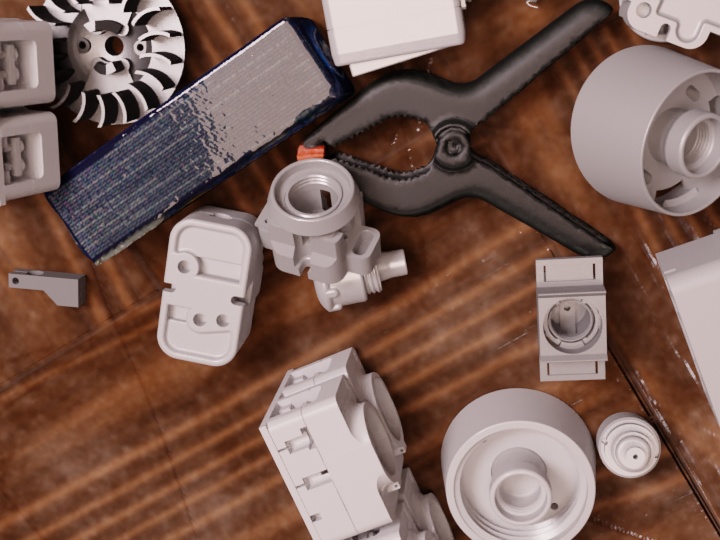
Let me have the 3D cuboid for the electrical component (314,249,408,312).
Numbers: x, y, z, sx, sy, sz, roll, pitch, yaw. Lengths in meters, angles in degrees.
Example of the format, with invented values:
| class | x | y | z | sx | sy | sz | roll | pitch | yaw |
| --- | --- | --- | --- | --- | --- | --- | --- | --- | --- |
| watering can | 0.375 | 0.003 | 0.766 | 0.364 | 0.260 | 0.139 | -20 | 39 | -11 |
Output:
| class | x | y | z | sx | sy | sz | roll | pitch | yaw |
| --- | --- | --- | --- | --- | --- | --- | --- | --- | --- |
| electrical component | 0.000 | 0.000 | 0.714 | 0.062 | 0.048 | 0.048 | -10 | 103 | 2 |

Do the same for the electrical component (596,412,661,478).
| class | x | y | z | sx | sy | sz | roll | pitch | yaw |
| --- | --- | --- | --- | --- | --- | --- | --- | --- | --- |
| electrical component | 0.178 | 0.117 | 0.710 | 0.040 | 0.078 | 0.040 | 0 | 89 | 9 |

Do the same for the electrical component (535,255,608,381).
| class | x | y | z | sx | sy | sz | roll | pitch | yaw |
| --- | --- | --- | --- | --- | --- | --- | --- | --- | --- |
| electrical component | 0.135 | 0.028 | 0.696 | 0.042 | 0.063 | 0.081 | -2 | 104 | 6 |

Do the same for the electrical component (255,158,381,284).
| class | x | y | z | sx | sy | sz | roll | pitch | yaw |
| --- | --- | --- | --- | --- | --- | --- | --- | --- | --- |
| electrical component | -0.027 | -0.032 | 0.675 | 0.078 | 0.058 | 0.057 | 16 | 146 | 16 |

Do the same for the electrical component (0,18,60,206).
| class | x | y | z | sx | sy | sz | roll | pitch | yaw |
| --- | --- | --- | --- | --- | --- | --- | --- | --- | --- |
| electrical component | -0.279 | -0.107 | 0.682 | 0.186 | 0.060 | 0.105 | 8 | 106 | 26 |

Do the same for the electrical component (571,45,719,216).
| class | x | y | z | sx | sy | sz | roll | pitch | yaw |
| --- | --- | --- | --- | --- | --- | --- | --- | --- | --- |
| electrical component | 0.186 | -0.083 | 0.657 | 0.099 | 0.064 | 0.099 | -13 | 116 | -27 |

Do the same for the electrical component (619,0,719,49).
| class | x | y | z | sx | sy | sz | roll | pitch | yaw |
| --- | --- | --- | --- | --- | --- | --- | --- | --- | --- |
| electrical component | 0.187 | -0.165 | 0.645 | 0.078 | 0.057 | 0.058 | 21 | 106 | 0 |

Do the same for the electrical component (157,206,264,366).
| class | x | y | z | sx | sy | sz | roll | pitch | yaw |
| --- | --- | --- | --- | --- | --- | --- | --- | --- | --- |
| electrical component | -0.098 | 0.008 | 0.718 | 0.054 | 0.059 | 0.095 | 11 | 105 | 3 |

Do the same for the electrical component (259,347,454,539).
| class | x | y | z | sx | sy | sz | roll | pitch | yaw |
| --- | --- | --- | --- | --- | --- | --- | --- | --- | --- |
| electrical component | 0.008 | 0.156 | 0.720 | 0.060 | 0.105 | 0.186 | -22 | 101 | 11 |

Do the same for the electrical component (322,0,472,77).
| class | x | y | z | sx | sy | sz | roll | pitch | yaw |
| --- | --- | --- | --- | --- | --- | --- | --- | --- | --- |
| electrical component | 0.029 | -0.157 | 0.661 | 0.096 | 0.061 | 0.061 | -8 | 103 | 8 |

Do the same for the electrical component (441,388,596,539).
| class | x | y | z | sx | sy | sz | roll | pitch | yaw |
| --- | --- | --- | --- | --- | --- | --- | --- | --- | --- |
| electrical component | 0.108 | 0.141 | 0.729 | 0.108 | 0.060 | 0.108 | 2 | 105 | 6 |

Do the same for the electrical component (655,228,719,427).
| class | x | y | z | sx | sy | sz | roll | pitch | yaw |
| --- | --- | --- | --- | --- | --- | --- | --- | --- | --- |
| electrical component | 0.236 | 0.037 | 0.680 | 0.057 | 0.078 | 0.113 | -20 | 101 | 13 |

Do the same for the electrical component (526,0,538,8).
| class | x | y | z | sx | sy | sz | roll | pitch | yaw |
| --- | --- | --- | --- | --- | --- | --- | --- | --- | --- |
| electrical component | 0.104 | -0.198 | 0.653 | 0.081 | 0.042 | 0.063 | 31 | 106 | -2 |
